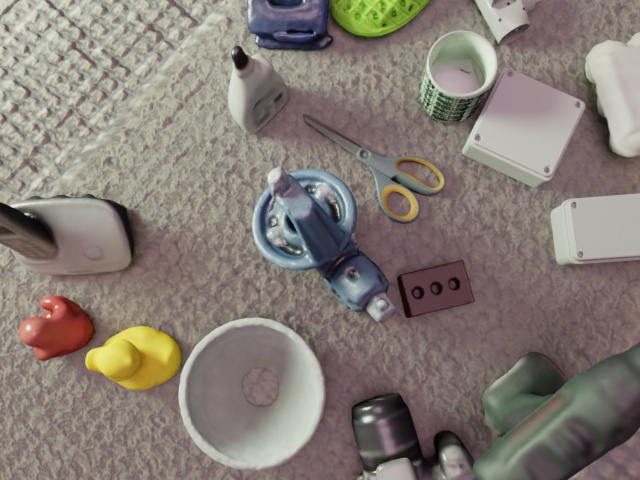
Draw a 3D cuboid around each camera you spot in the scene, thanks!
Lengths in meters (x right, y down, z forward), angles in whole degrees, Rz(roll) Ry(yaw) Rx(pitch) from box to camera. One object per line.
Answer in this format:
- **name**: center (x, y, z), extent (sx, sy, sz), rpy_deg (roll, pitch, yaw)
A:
- **camera**: center (0.097, 0.243, 0.640), extent (0.143, 0.101, 0.137), rpy_deg (-16, 82, 1)

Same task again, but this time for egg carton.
- **egg carton**: center (0.391, -0.178, 0.699), extent (0.107, 0.069, 0.150), rpy_deg (-15, 82, 1)

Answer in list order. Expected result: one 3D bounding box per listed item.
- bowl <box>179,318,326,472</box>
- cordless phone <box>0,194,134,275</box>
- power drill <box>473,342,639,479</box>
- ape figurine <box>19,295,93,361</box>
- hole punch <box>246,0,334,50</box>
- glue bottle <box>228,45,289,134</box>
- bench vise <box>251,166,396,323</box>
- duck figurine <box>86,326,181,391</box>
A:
- **bowl**: center (-0.074, 0.175, 0.671), extent (0.167, 0.075, 0.167), rpy_deg (0, 82, 3)
- **cordless phone**: center (-0.307, -0.013, 0.651), extent (0.147, 0.185, 0.094), rpy_deg (-6, 82, 2)
- **power drill**: center (0.247, 0.171, 0.589), extent (0.230, 0.208, 0.075), rpy_deg (-42, 82, -3)
- **ape figurine**: center (-0.321, 0.107, 0.683), extent (0.076, 0.092, 0.078), rpy_deg (22, 84, 6)
- **hole punch**: center (-0.037, -0.302, 0.725), extent (0.108, 0.091, 0.101), rpy_deg (1, 82, 3)
- **glue bottle**: center (-0.079, -0.183, 0.669), extent (0.078, 0.173, 0.037), rpy_deg (-44, 82, -3)
- **bench vise**: center (0.012, -0.008, 0.618), extent (0.207, 0.220, 0.121), rpy_deg (31, 85, 6)
- **duck figurine**: center (-0.223, 0.142, 0.676), extent (0.104, 0.086, 0.077), rpy_deg (1, 82, 3)
